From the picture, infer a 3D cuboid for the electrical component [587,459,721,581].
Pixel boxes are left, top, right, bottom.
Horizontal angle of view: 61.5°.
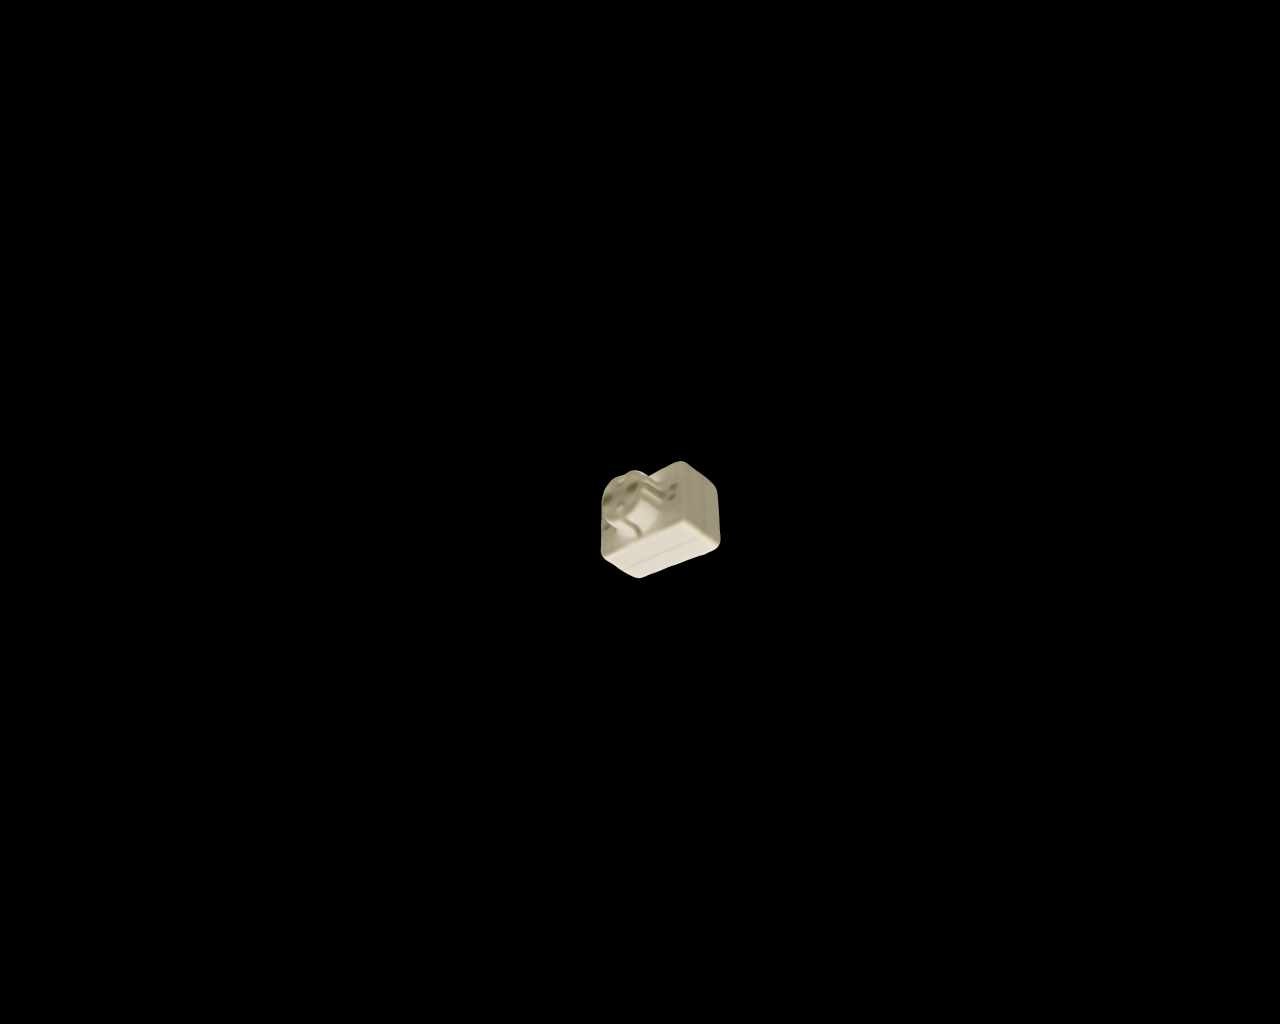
[{"bbox_3d":[0.001,-0.003,0.650,0.065,0.047,0.076,-24,-41,31],"label":"electrical component"}]
